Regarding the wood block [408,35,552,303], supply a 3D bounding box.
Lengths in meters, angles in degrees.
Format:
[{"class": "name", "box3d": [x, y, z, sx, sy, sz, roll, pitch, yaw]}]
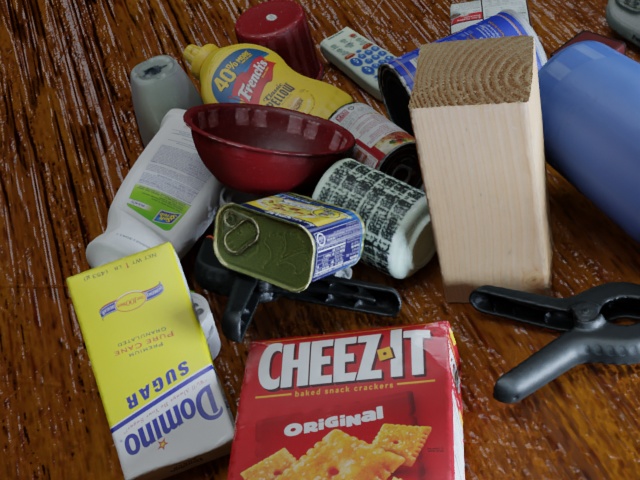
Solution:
[{"class": "wood block", "box3d": [0.136, -0.052, 0.865, 0.091, 0.206, 0.090, -2, 43, 16]}]

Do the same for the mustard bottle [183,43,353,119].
[{"class": "mustard bottle", "box3d": [-0.065, -0.153, 1.113, 0.192, 0.058, 0.096, 33, 71, 19]}]

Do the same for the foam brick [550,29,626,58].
[{"class": "foam brick", "box3d": [0.262, -0.154, 1.035, 0.051, 0.078, 0.053, -38, 43, -21]}]

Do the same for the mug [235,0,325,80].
[{"class": "mug", "box3d": [-0.054, -0.210, 1.200, 0.093, 0.081, 0.117, 11, 48, 29]}]

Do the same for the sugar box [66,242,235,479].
[{"class": "sugar box", "box3d": [-0.134, 0.099, 0.856, 0.093, 0.048, 0.176, -21, 67, -4]}]

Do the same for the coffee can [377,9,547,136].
[{"class": "coffee can", "box3d": [0.142, -0.154, 1.056, 0.140, 0.103, 0.103, -25, 41, -9]}]

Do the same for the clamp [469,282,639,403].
[{"class": "clamp", "box3d": [0.202, 0.064, 0.843, 0.171, 0.039, 0.120, -13, 45, -5]}]

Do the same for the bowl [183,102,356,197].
[{"class": "bowl", "box3d": [-0.050, -0.081, 0.993, 0.162, 0.055, 0.162, 8, 20, -3]}]

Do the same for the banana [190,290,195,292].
[{"class": "banana", "box3d": [-0.174, 0.004, 1.043, 0.069, 0.037, 0.198, -2, 39, -19]}]

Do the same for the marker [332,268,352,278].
[{"class": "marker", "box3d": [-0.007, 0.001, 0.998, 0.020, 0.020, 0.121, -28, 42, -13]}]

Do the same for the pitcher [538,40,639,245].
[{"class": "pitcher", "box3d": [0.284, -0.060, 0.867, 0.145, 0.149, 0.243, -37, 52, -9]}]

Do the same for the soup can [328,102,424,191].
[{"class": "soup can", "box3d": [0.054, -0.085, 1.036, 0.068, 0.068, 0.102, -31, 42, -15]}]

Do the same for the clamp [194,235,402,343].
[{"class": "clamp", "box3d": [-0.056, 0.038, 0.921, 0.164, 0.036, 0.210, -8, 20, -38]}]

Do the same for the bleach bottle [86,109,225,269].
[{"class": "bleach bottle", "box3d": [-0.155, -0.030, 1.010, 0.102, 0.068, 0.250, 19, 40, 10]}]

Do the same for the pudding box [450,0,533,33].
[{"class": "pudding box", "box3d": [0.188, -0.222, 1.165, 0.090, 0.039, 0.113, -7, 44, 11]}]

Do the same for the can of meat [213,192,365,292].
[{"class": "can of meat", "box3d": [-0.024, -0.002, 0.899, 0.102, 0.057, 0.083, 18, 21, 31]}]

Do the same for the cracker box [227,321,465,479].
[{"class": "cracker box", "box3d": [0.020, 0.161, 0.771, 0.164, 0.072, 0.213, -7, 41, 11]}]
